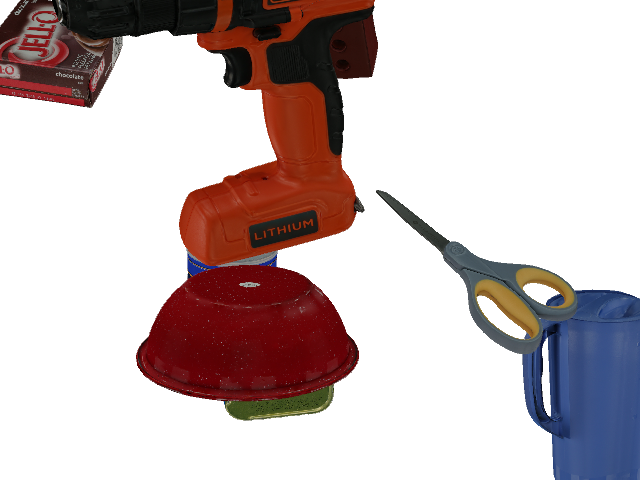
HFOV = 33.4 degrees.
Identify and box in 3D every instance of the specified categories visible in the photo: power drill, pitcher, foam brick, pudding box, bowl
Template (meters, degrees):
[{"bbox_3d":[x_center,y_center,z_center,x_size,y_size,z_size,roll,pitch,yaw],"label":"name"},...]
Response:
[{"bbox_3d":[-0.044,-0.079,0.580,0.184,0.188,0.057,-14,39,-19],"label":"power drill"},{"bbox_3d":[0.334,0.190,1.311,0.149,0.243,0.144,4,14,22],"label":"pitcher"},{"bbox_3d":[0.019,-0.189,0.951,0.053,0.051,0.078,-1,-43,13],"label":"foam brick"},{"bbox_3d":[-0.215,-0.154,0.865,0.090,0.039,0.113,9,35,0],"label":"pudding box"},{"bbox_3d":[-0.052,0.057,0.766,0.162,0.055,0.162,1,17,0],"label":"bowl"}]

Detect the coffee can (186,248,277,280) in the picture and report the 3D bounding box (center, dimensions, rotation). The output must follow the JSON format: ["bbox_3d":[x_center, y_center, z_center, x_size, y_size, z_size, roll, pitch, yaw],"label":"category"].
[{"bbox_3d":[-0.101,0.069,1.216,0.103,0.140,0.103,2,21,-1],"label":"coffee can"}]

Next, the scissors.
[{"bbox_3d":[0.130,0.013,0.862,0.096,0.016,0.202,-12,45,-20],"label":"scissors"}]

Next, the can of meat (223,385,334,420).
[{"bbox_3d":[-0.044,0.114,0.954,0.102,0.057,0.084,-5,27,-13],"label":"can of meat"}]
